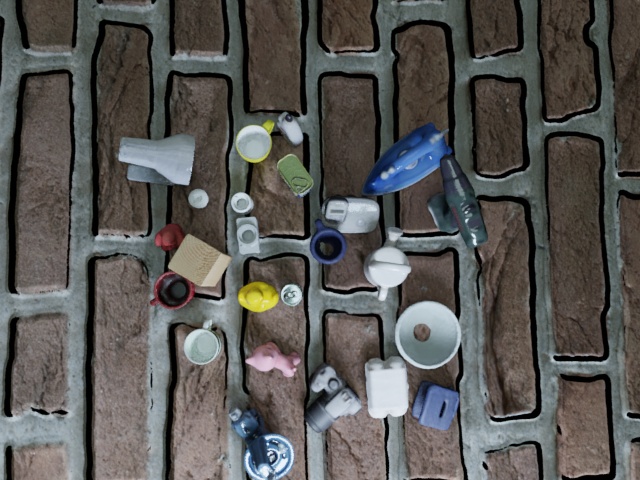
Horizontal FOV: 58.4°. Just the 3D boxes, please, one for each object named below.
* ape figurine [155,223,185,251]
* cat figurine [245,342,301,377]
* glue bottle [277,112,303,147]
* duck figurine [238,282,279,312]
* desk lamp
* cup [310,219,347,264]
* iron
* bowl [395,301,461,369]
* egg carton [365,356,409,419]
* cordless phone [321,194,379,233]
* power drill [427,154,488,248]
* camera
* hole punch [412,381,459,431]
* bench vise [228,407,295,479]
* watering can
[{"bbox_3d":[-0.375,-0.006,1.432,0.078,0.092,0.076,22,85,0],"label":"ape figurine"},{"bbox_3d":[-0.114,0.297,1.408,0.128,0.117,0.067,22,85,0],"label":"cat figurine"},{"bbox_3d":[-0.077,-0.285,1.424,0.037,0.173,0.078,-41,88,-4],"label":"glue bottle"},{"bbox_3d":[-0.156,0.143,1.434,0.104,0.086,0.077,2,86,-2],"label":"duck figurine"},{"bbox_3d":[-0.388,-0.194,1.384,0.203,0.213,0.118,6,86,-2],"label":"desk lamp"},{"bbox_3d":[0.013,0.005,1.446,0.091,0.095,0.118,-23,87,-4],"label":"cup"},{"bbox_3d":[0.216,-0.198,1.446,0.258,0.141,0.118,-36,88,-4],"label":"iron"},{"bbox_3d":[0.266,0.236,1.450,0.167,0.074,0.167,0,86,-2],"label":"bowl"},{"bbox_3d":[0.168,0.369,1.439,0.107,0.069,0.150,-5,86,-3],"label":"egg carton"},{"bbox_3d":[0.077,-0.071,1.409,0.147,0.185,0.094,-1,86,-2],"label":"cordless phone"},{"bbox_3d":[0.330,-0.087,1.409,0.075,0.208,0.230,-25,87,-4],"label":"power drill"},{"bbox_3d":[0.016,0.400,1.415,0.137,0.100,0.143,-42,88,-4],"label":"camera"},{"bbox_3d":[0.295,0.414,1.430,0.101,0.091,0.109,18,85,-1],"label":"hole punch"},{"bbox_3d":[-0.150,0.495,1.341,0.207,0.219,0.121,33,85,1],"label":"bench vise"},{"bbox_3d":[0.165,0.058,1.399,0.101,0.194,0.173,-11,86,-3],"label":"watering can"}]
